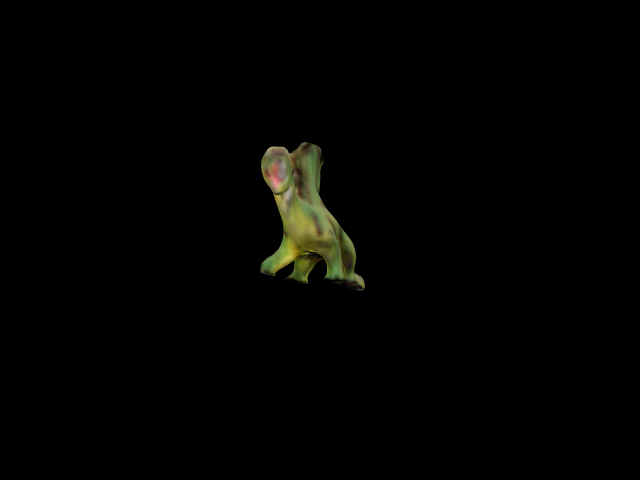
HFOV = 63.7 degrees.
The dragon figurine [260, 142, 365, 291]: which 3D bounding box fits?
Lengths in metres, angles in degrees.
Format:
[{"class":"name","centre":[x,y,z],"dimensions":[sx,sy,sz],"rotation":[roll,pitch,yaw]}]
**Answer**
[{"class":"dragon figurine","centre":[0.003,-0.043,0.850],"dimensions":[0.122,0.245,0.407],"rotation":[-4,-10,19]}]
